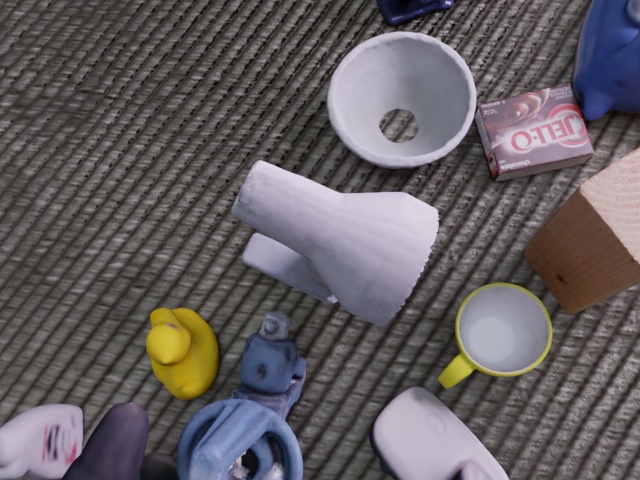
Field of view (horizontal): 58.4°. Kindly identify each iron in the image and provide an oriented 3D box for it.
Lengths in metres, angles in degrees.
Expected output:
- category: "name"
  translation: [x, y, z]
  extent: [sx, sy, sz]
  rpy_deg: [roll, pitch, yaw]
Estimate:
- category: "iron"
  translation: [0.365, -0.261, 0.635]
  extent: [0.118, 0.141, 0.258]
  rpy_deg: [9, 76, 9]

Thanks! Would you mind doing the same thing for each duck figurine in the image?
- category: "duck figurine"
  translation: [-0.155, 0.120, 0.615]
  extent: [0.077, 0.086, 0.104]
  rpy_deg: [-20, 74, 1]

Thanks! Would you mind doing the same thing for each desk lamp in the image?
- category: "desk lamp"
  translation: [0.005, 0.002, 0.564]
  extent: [0.203, 0.214, 0.118]
  rpy_deg: [23, 78, 12]

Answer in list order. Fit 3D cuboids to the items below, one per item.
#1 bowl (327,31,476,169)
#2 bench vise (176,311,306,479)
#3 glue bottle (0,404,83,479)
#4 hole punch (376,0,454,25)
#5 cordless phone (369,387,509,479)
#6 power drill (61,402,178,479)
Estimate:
- category: "bowl"
  translation: [0.093, -0.151, 0.668]
  extent: [0.167, 0.075, 0.167]
  rpy_deg: [-1, 75, 6]
- category: "bench vise"
  translation: [-0.080, 0.168, 0.525]
  extent: [0.121, 0.220, 0.207]
  rpy_deg: [-6, 74, 5]
- category: "glue bottle"
  translation: [-0.291, 0.202, 0.562]
  extent: [0.037, 0.173, 0.078]
  rpy_deg: [-8, 74, 4]
- category: "hole punch"
  translation: [0.115, -0.343, 0.710]
  extent: [0.101, 0.091, 0.108]
  rpy_deg: [-18, 74, 1]
- category: "cordless phone"
  translation: [0.111, 0.206, 0.512]
  extent: [0.094, 0.185, 0.147]
  rpy_deg: [-44, 75, -6]
- category: "power drill"
  translation: [-0.185, 0.255, 0.518]
  extent: [0.075, 0.208, 0.230]
  rpy_deg: [21, 78, 12]
